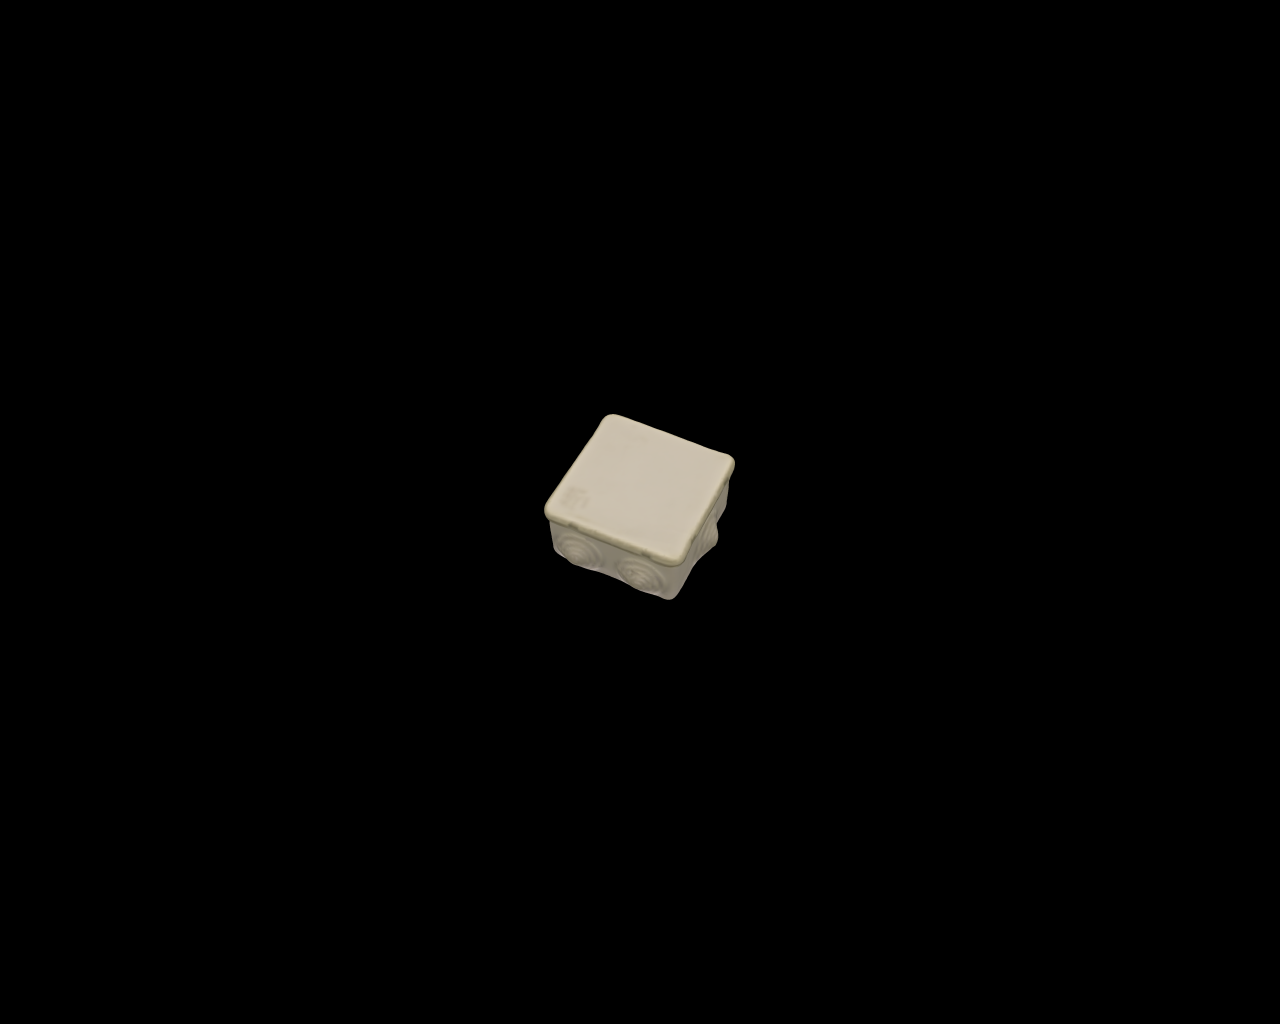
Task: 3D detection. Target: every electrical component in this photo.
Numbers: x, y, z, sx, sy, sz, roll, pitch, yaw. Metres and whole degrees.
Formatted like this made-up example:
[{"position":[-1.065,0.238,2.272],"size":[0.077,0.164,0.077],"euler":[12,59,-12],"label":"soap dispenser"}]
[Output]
[{"position":[0.001,-0.003,0.650],"size":[0.100,0.100,0.048],"euler":[21,-34,15],"label":"electrical component"}]
